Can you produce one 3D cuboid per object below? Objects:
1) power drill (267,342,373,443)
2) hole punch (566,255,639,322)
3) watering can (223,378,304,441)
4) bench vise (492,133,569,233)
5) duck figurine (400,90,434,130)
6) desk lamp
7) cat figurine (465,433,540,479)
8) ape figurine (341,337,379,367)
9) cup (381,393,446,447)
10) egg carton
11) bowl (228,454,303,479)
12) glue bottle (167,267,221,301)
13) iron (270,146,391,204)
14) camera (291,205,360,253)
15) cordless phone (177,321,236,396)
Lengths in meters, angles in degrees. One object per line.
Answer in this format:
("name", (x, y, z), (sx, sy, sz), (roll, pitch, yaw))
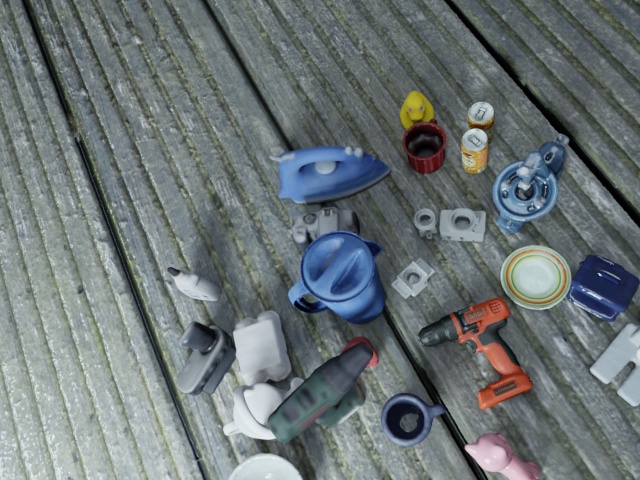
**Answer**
("power drill", (0.017, 0.281, 1.048), (0.229, 0.209, 0.075), (-40, 65, -3))
("hole punch", (0.524, 0.081, 1.063), (0.108, 0.091, 0.101), (31, 79, 23))
("watering can", (-0.104, 0.315, 1.073), (0.100, 0.194, 0.173), (38, 82, 24))
("bench vise", (0.406, -0.135, 1.106), (0.121, 0.220, 0.207), (15, 74, 19))
("duck figurine", (0.216, -0.299, 1.291), (0.077, 0.086, 0.104), (-6, 68, 12))
("desk lamp", (0.574, 0.164, 0.951), (0.117, 0.214, 0.203), (40, 83, 24))
("cat figurine", (0.316, 0.380, 0.984), (0.127, 0.118, 0.067), (34, 81, 23))
("ape figurine", (0.075, 0.223, 1.120), (0.077, 0.092, 0.076), (10, 72, 18))
("cup", (0.174, 0.328, 1.053), (0.117, 0.095, 0.091), (-20, 66, 6))
("egg carton", (-0.119, 0.226, 1.180), (0.107, 0.069, 0.150), (-20, 66, 6))
("bowl", (-0.094, 0.488, 1.069), (0.167, 0.075, 0.167), (-5, 68, 12))
("glue bottle", (-0.277, 0.089, 1.216), (0.078, 0.173, 0.037), (7, 71, 17))
("iron", (0.020, -0.167, 1.258), (0.258, 0.142, 0.118), (-8, 68, 11))
("camera", (0.011, 0.004, 1.216), (0.143, 0.101, 0.137), (-7, 68, 12))
("cordless phone", (-0.253, 0.233, 1.147), (0.094, 0.185, 0.148), (22, 76, 21))
